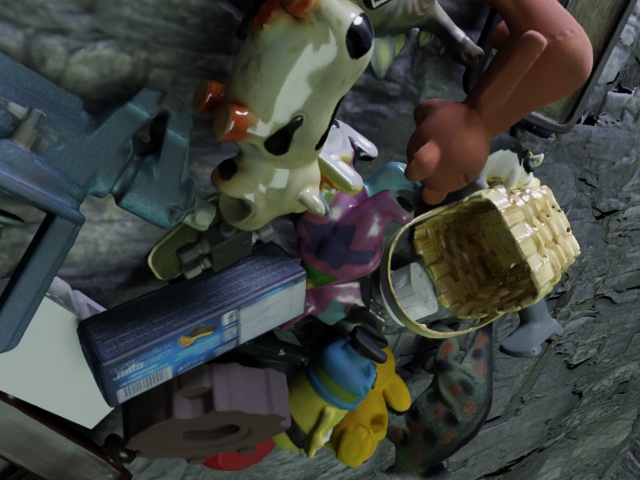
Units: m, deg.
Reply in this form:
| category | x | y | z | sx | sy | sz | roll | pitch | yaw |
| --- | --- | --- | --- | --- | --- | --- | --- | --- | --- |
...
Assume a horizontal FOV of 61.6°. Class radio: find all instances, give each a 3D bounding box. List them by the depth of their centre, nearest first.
| category | x | y | z | sx | sy | sz | roll | pitch | yaw |
| --- | --- | --- | --- | --- | --- | --- | --- | --- | --- |
| radio | 0.255 | -0.244 | 0.587 | 0.073 | 0.131 | 0.229 | -57 | 168 | -73 |

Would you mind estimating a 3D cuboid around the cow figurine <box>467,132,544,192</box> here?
| category | x | y | z | sx | sy | sz | roll | pitch | yaw |
| --- | --- | --- | --- | --- | --- | --- | --- | --- | --- |
| cow figurine | 0.249 | -0.108 | 0.734 | 0.167 | 0.068 | 0.098 | 0 | 108 | -40 |

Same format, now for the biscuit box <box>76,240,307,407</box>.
| category | x | y | z | sx | sy | sz | roll | pitch | yaw |
| --- | --- | --- | --- | --- | --- | --- | --- | --- | --- |
| biscuit box | -0.110 | 0.071 | 0.494 | 0.203 | 0.063 | 0.059 | -22 | 134 | -30 |

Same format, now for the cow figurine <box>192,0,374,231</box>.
| category | x | y | z | sx | sy | sz | roll | pitch | yaw |
| --- | --- | --- | --- | --- | --- | --- | --- | --- | --- |
| cow figurine | -0.025 | -0.093 | 0.413 | 0.127 | 0.086 | 0.194 | 13 | 116 | -39 |

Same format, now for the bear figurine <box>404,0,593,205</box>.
| category | x | y | z | sx | sy | sz | roll | pitch | yaw |
| --- | --- | --- | --- | --- | --- | --- | --- | --- | --- |
| bear figurine | 0.147 | -0.135 | 0.512 | 0.196 | 0.132 | 0.120 | -38 | 154 | 15 |

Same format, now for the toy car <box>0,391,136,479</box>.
| category | x | y | z | sx | sy | sz | roll | pitch | yaw |
| --- | --- | --- | --- | --- | --- | --- | --- | --- | --- |
| toy car | -0.275 | 0.204 | 0.536 | 0.089 | 0.053 | 0.202 | -51 | 125 | -16 |

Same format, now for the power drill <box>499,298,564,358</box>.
| category | x | y | z | sx | sy | sz | roll | pitch | yaw |
| --- | --- | --- | --- | --- | --- | --- | --- | --- | --- |
| power drill | 0.300 | 0.077 | 0.853 | 0.232 | 0.086 | 0.207 | -25 | 96 | -30 |

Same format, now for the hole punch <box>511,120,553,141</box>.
| category | x | y | z | sx | sy | sz | roll | pitch | yaw |
| --- | --- | --- | --- | --- | --- | --- | --- | --- | --- |
| hole punch | 0.296 | -0.191 | 0.698 | 0.115 | 0.092 | 0.142 | 6 | 110 | -44 |

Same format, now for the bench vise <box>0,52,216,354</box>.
| category | x | y | z | sx | sy | sz | roll | pitch | yaw |
| --- | --- | --- | --- | --- | --- | --- | --- | --- | --- |
| bench vise | -0.200 | -0.016 | 0.394 | 0.223 | 0.129 | 0.240 | 33 | 76 | -38 |

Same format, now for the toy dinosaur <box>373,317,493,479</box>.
| category | x | y | z | sx | sy | sz | roll | pitch | yaw |
| --- | --- | --- | --- | --- | --- | --- | --- | --- | --- |
| toy dinosaur | 0.200 | 0.275 | 0.867 | 0.404 | 0.192 | 0.131 | -53 | 138 | 7 |

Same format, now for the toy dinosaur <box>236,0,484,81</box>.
| category | x | y | z | sx | sy | sz | roll | pitch | yaw |
| --- | --- | --- | --- | --- | --- | --- | --- | --- | --- |
| toy dinosaur | 0.002 | -0.239 | 0.425 | 0.471 | 0.105 | 0.198 | 22 | 105 | -43 |

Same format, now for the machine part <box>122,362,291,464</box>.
| category | x | y | z | sx | sy | sz | roll | pitch | yaw |
| --- | --- | --- | --- | --- | --- | --- | --- | --- | --- |
| machine part | -0.118 | 0.188 | 0.575 | 0.179 | 0.056 | 0.179 | -8 | 146 | -6 |

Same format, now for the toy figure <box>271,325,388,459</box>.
| category | x | y | z | sx | sy | sz | roll | pitch | yaw |
| --- | --- | --- | --- | --- | --- | --- | --- | --- | --- |
| toy figure | 0.005 | 0.177 | 0.644 | 0.180 | 0.089 | 0.082 | -56 | 158 | 16 |

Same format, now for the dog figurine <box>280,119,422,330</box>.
| category | x | y | z | sx | sy | sz | roll | pitch | yaw |
| --- | --- | --- | --- | --- | --- | --- | --- | --- | --- |
| dog figurine | -0.001 | -0.002 | 0.583 | 0.191 | 0.108 | 0.219 | 31 | 122 | -10 |

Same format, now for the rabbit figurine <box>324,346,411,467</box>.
| category | x | y | z | sx | sy | sz | roll | pitch | yaw |
| --- | --- | --- | --- | --- | --- | --- | --- | --- | --- |
| rabbit figurine | 0.070 | 0.230 | 0.797 | 0.162 | 0.122 | 0.173 | 19 | 87 | -46 |

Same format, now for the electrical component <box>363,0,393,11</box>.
| category | x | y | z | sx | sy | sz | roll | pitch | yaw |
| --- | --- | --- | --- | --- | --- | --- | --- | --- | --- |
| electrical component | 0.024 | -0.220 | 0.354 | 0.075 | 0.048 | 0.119 | -31 | 132 | -4 |

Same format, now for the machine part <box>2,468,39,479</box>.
| category | x | y | z | sx | sy | sz | roll | pitch | yaw |
| --- | --- | --- | --- | --- | --- | --- | --- | --- | --- |
| machine part | -0.296 | 0.285 | 0.601 | 0.084 | 0.039 | 0.138 | -39 | 134 | -17 |

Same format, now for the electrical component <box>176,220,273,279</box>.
| category | x | y | z | sx | sy | sz | roll | pitch | yaw |
| --- | --- | --- | --- | --- | --- | --- | --- | --- | --- |
| electrical component | -0.082 | 0.001 | 0.478 | 0.094 | 0.021 | 0.063 | -28 | 163 | -21 |

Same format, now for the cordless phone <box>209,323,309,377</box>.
| category | x | y | z | sx | sy | sz | roll | pitch | yaw |
| --- | --- | --- | --- | --- | --- | --- | --- | --- | --- |
| cordless phone | -0.119 | 0.155 | 0.634 | 0.184 | 0.089 | 0.146 | -46 | 138 | 14 |

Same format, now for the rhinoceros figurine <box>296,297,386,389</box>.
| category | x | y | z | sx | sy | sz | roll | pitch | yaw |
| --- | --- | --- | --- | --- | --- | --- | --- | --- | --- |
| rhinoceros figurine | 0.024 | 0.157 | 0.711 | 0.112 | 0.073 | 0.190 | 17 | 98 | 2 |
